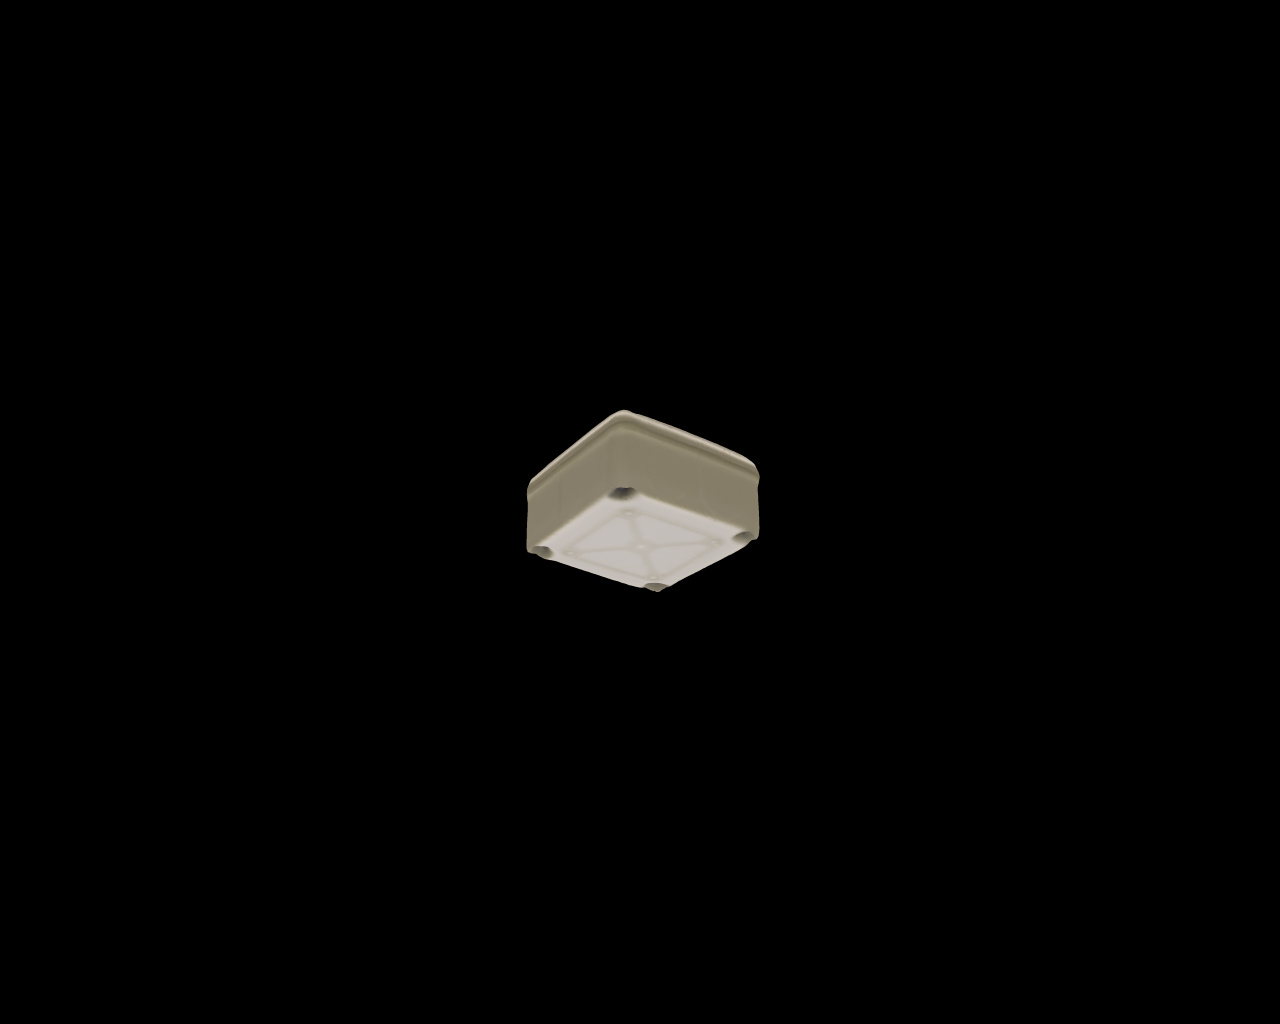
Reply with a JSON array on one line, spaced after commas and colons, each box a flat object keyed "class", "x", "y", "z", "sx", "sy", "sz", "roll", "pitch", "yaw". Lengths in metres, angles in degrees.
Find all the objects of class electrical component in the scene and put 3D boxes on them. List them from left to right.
[{"class": "electrical component", "x": 0.001, "y": -0.003, "z": 0.650, "sx": 0.109, "sy": 0.056, "sz": 0.108, "roll": 19, "pitch": -34, "yaw": -31}]
